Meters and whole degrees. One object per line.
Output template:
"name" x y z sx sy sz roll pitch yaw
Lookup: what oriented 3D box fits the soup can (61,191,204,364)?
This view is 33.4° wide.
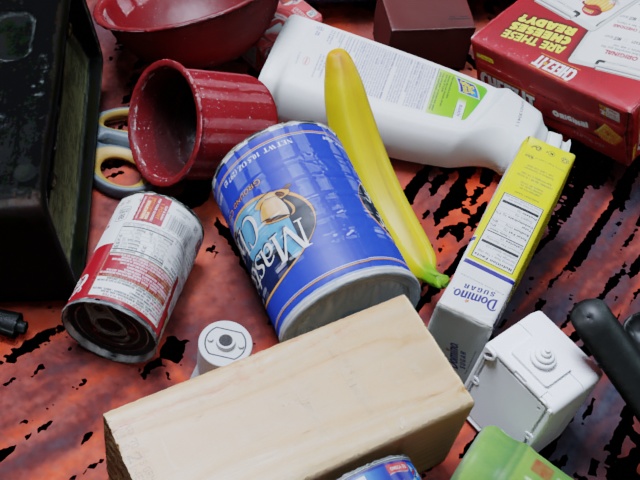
"soup can" -0.127 0.024 0.737 0.068 0.068 0.102 16 52 4

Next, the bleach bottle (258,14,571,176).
"bleach bottle" 0.078 -0.101 0.867 0.251 0.068 0.102 19 53 3

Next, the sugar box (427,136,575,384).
"sugar box" 0.126 0.016 0.766 0.048 0.093 0.176 24 55 9

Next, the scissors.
"scissors" -0.207 -0.076 0.833 0.201 0.016 0.096 3 53 -6

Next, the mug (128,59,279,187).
"mug" -0.093 -0.093 0.810 0.081 0.093 0.117 -3 36 -43

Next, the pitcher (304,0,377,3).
"pitcher" 0.090 -0.282 0.973 0.242 0.149 0.145 -7 70 -10

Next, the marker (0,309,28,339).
"marker" -0.259 0.045 0.732 0.121 0.020 0.020 14 53 2

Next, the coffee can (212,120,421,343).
"coffee can" -0.005 0.001 0.751 0.102 0.103 0.140 -15 57 -19

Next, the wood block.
"wood block" -0.021 0.125 0.664 0.205 0.091 0.090 -20 59 -22

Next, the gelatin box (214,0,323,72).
"gelatin box" -0.054 -0.197 0.936 0.073 0.030 0.089 -33 64 -28

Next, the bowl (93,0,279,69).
"bowl" -0.097 -0.181 0.859 0.162 0.055 0.162 -10 33 7

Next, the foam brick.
"foam brick" 0.090 -0.184 0.936 0.078 0.051 0.053 -3 55 -11

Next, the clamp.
"clamp" 0.240 0.130 0.706 0.210 0.036 0.164 63 23 13

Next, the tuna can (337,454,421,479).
"tuna can" 0.026 0.167 0.642 0.086 0.086 0.034 -20 61 -22

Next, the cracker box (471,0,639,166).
"cracker box" 0.261 -0.175 0.901 0.213 0.072 0.164 -40 50 -19

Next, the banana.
"banana" 0.046 -0.047 0.802 0.037 0.070 0.198 -20 78 -28
